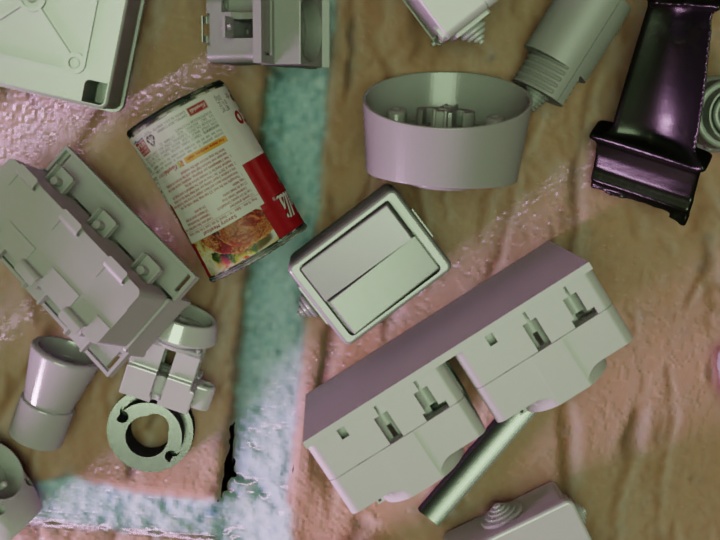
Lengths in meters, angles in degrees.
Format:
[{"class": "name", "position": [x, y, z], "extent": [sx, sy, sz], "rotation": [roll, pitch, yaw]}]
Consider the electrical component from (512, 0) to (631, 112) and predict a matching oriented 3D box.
[{"class": "electrical component", "position": [0.123, -0.133, 0.652], "extent": [0.043, 0.043, 0.081], "rotation": [31, 96, -6]}]

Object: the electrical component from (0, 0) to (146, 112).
[{"class": "electrical component", "position": [-0.186, -0.157, 0.631], "extent": [0.109, 0.056, 0.108], "rotation": [13, 97, -4]}]

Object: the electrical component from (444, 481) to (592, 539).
[{"class": "electrical component", "position": [0.110, 0.196, 0.695], "extent": [0.100, 0.048, 0.099], "rotation": [-26, 98, 2]}]

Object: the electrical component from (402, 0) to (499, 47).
[{"class": "electrical component", "position": [0.051, -0.178, 0.633], "extent": [0.061, 0.061, 0.096], "rotation": [-38, 97, 3]}]

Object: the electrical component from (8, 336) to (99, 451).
[{"class": "electrical component", "position": [-0.194, 0.079, 0.673], "extent": [0.044, 0.044, 0.065], "rotation": [22, 101, -5]}]

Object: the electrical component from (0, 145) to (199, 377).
[{"class": "electrical component", "position": [-0.165, -0.008, 0.627], "extent": [0.121, 0.063, 0.078], "rotation": [43, 95, 17]}]

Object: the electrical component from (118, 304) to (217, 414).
[{"class": "electrical component", "position": [-0.117, 0.052, 0.669], "extent": [0.066, 0.048, 0.055], "rotation": [19, 105, -4]}]

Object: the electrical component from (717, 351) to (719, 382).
[{"class": "electrical component", "position": [0.249, 0.079, 0.690], "extent": [0.035, 0.035, 0.061], "rotation": [-8, 100, -1]}]

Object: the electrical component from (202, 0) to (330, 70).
[{"class": "electrical component", "position": [-0.055, -0.141, 0.633], "extent": [0.064, 0.081, 0.042], "rotation": [4, 98, 20]}]

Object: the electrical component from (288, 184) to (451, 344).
[{"class": "electrical component", "position": [0.000, 0.000, 0.657], "extent": [0.096, 0.061, 0.061], "rotation": [-37, 98, 3]}]

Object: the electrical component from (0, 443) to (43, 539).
[{"class": "electrical component", "position": [-0.247, 0.142, 0.661], "extent": [0.044, 0.079, 0.077], "rotation": [-36, 98, 26]}]

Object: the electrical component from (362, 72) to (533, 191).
[{"class": "electrical component", "position": [0.050, -0.081, 0.632], "extent": [0.099, 0.099, 0.064], "rotation": [3, 104, -2]}]

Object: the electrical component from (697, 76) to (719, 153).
[{"class": "electrical component", "position": [0.224, -0.094, 0.651], "extent": [0.048, 0.062, 0.048], "rotation": [0, 98, -2]}]

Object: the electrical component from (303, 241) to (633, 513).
[{"class": "electrical component", "position": [0.061, 0.063, 0.646], "extent": [0.186, 0.105, 0.060], "rotation": [-32, 98, 3]}]
